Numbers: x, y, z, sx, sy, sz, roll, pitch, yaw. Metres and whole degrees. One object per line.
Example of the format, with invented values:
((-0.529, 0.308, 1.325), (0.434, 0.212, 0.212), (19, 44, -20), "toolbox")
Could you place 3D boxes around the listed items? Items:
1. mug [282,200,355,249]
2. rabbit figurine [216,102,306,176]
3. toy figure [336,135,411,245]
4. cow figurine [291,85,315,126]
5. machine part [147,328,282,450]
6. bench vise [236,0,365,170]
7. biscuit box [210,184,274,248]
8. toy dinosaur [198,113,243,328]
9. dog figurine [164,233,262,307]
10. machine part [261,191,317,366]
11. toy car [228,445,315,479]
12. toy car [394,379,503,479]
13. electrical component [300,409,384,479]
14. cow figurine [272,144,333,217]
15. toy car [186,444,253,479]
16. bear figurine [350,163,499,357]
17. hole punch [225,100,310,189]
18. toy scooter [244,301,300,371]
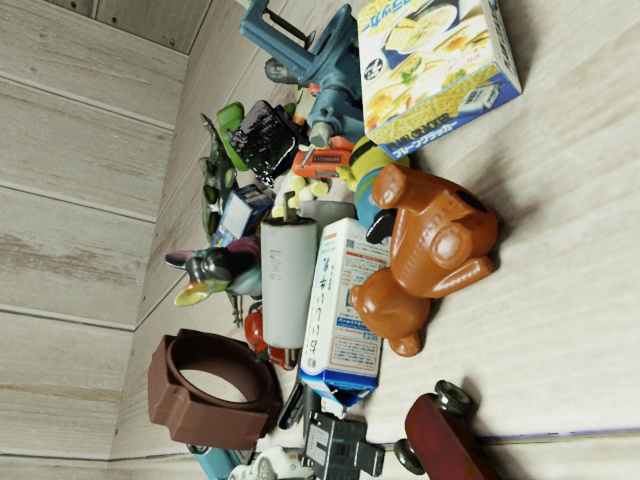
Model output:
((-0.002, -0.002, 0.783), (0.081, 0.109, 0.107), (174, 97, -68), "mug")
((-0.103, -0.206, 1.083), (0.121, 0.170, 0.158), (-111, 1, -57), "rabbit figurine")
((0.082, -0.065, 0.662), (0.089, 0.082, 0.180), (-39, 30, 21), "toy figure")
((0.003, -0.254, 0.935), (0.195, 0.085, 0.127), (32, 104, 62), "cow figurine")
((-0.175, 0.239, 0.888), (0.087, 0.201, 0.201), (-65, 26, 17), "machine part")
((-0.015, -0.238, 0.715), (0.223, 0.240, 0.129), (-65, 19, -16), "bench vise")
((-0.156, -0.008, 1.016), (0.059, 0.063, 0.202), (42, 130, 18), "biscuit box")
((-0.215, -0.048, 1.186), (0.198, 0.105, 0.470), (-159, 58, -82), "toy dinosaur")
((-0.152, 0.054, 0.905), (0.191, 0.219, 0.108), (-29, 73, 58), "dog figurine")
((-0.041, 0.056, 0.730), (0.079, 0.079, 0.243), (-149, 58, -65), "machine part")
((-0.071, 0.334, 0.766), (0.201, 0.073, 0.056), (-47, 40, 46), "toy car")
((0.125, 0.203, 0.445), (0.089, 0.053, 0.202), (-58, 23, 11), "toy car")
((0.024, 0.251, 0.642), (0.119, 0.048, 0.074), (-6, 72, 66), "electrical component")
((-0.024, -0.109, 0.936), (0.167, 0.068, 0.098), (-58, 19, 29), "cow figurine")
((-0.167, 0.344, 0.924), (0.161, 0.103, 0.109), (60, 166, -7), "toy car")
((0.084, 0.032, 0.544), (0.120, 0.132, 0.195), (51, 120, 27), "bear figurine")
((-0.088, -0.179, 0.976), (0.116, 0.142, 0.092), (-44, -7, 25), "hole punch")
((-0.069, 0.154, 0.870), (0.184, 0.075, 0.135), (-36, 45, 48), "toy scooter")
